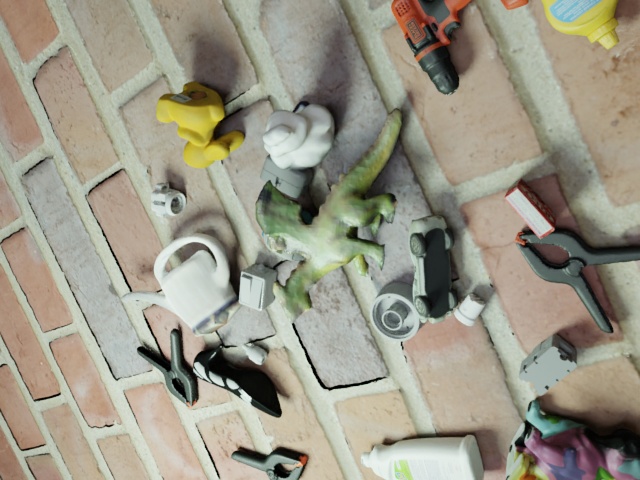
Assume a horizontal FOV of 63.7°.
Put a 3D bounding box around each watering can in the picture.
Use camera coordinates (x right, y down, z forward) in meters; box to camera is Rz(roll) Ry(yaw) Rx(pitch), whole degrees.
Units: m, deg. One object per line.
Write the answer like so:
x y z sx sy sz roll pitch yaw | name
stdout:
-0.316 0.127 1.201 0.343 0.105 0.225 -36 87 29 | watering can

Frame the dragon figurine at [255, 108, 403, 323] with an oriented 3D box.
0.003 -0.047 0.932 0.243 0.123 0.407 8 98 -4 | dragon figurine

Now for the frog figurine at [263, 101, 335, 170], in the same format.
-0.035 -0.187 0.929 0.137 0.161 0.122 -38 98 8 | frog figurine
